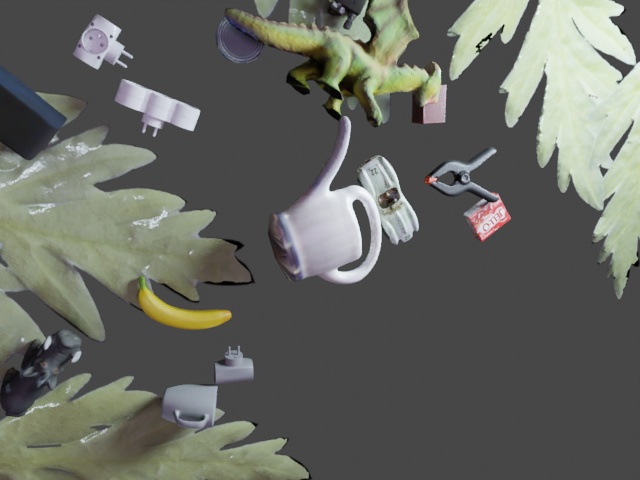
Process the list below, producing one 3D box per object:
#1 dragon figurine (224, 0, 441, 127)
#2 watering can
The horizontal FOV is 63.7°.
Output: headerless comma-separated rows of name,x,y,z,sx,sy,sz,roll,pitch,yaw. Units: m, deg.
dragon figurine,0.060,-0.357,0.927,0.407,0.244,0.123,36,-6,-19
watering can,0.003,-0.050,1.001,0.225,0.341,0.105,-21,27,-10
